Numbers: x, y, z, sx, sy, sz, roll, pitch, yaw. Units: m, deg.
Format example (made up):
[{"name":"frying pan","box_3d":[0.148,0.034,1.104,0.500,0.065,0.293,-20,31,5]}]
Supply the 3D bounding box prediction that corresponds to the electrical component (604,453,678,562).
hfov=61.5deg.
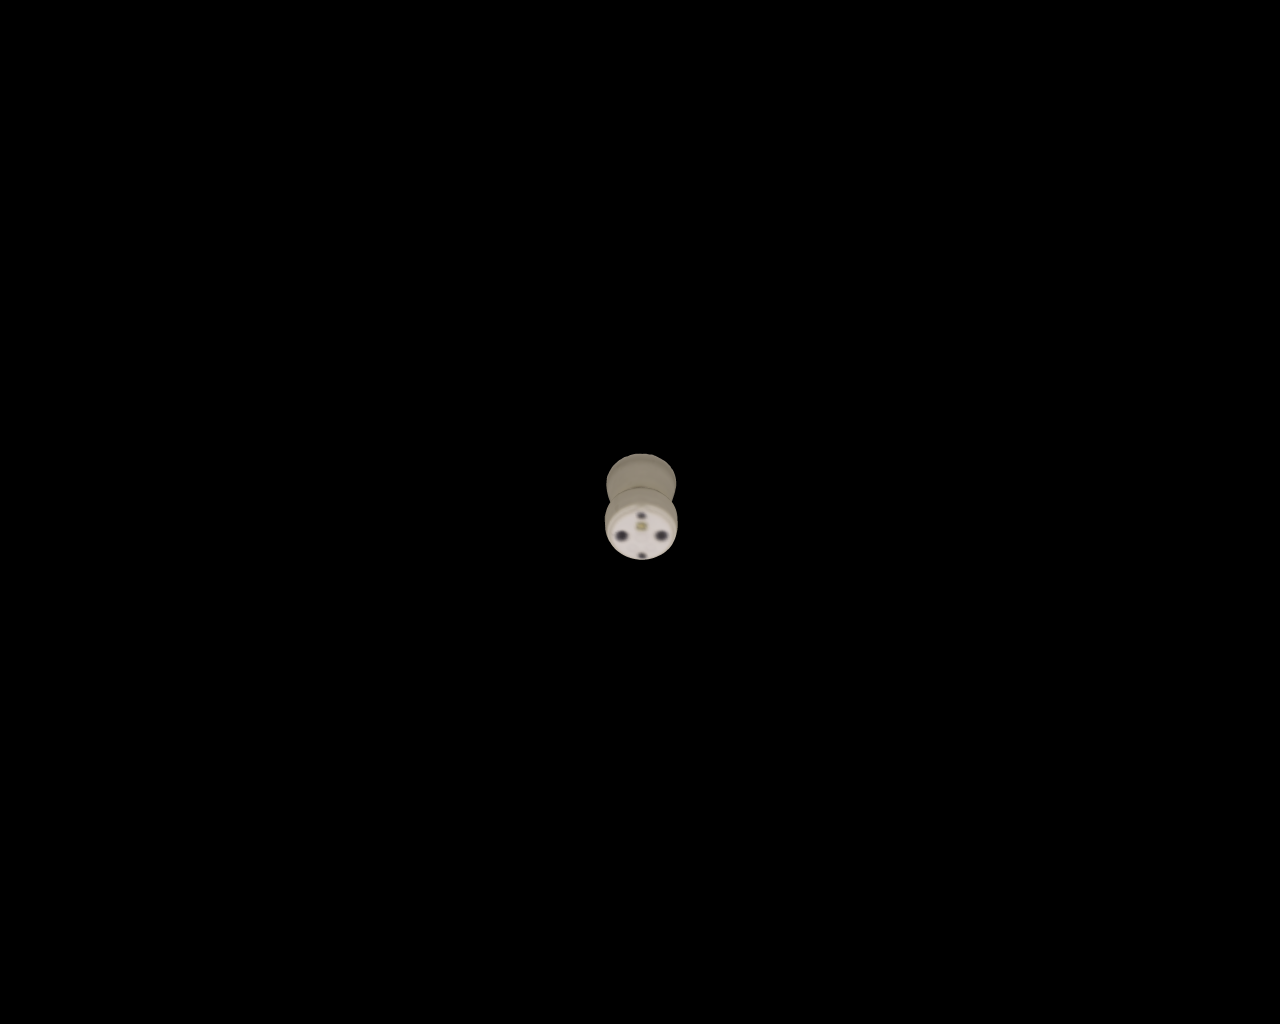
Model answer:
[{"name":"electrical component","box_3d":[0.001,-0.003,0.650,0.045,0.044,0.055,0,37,0]}]
